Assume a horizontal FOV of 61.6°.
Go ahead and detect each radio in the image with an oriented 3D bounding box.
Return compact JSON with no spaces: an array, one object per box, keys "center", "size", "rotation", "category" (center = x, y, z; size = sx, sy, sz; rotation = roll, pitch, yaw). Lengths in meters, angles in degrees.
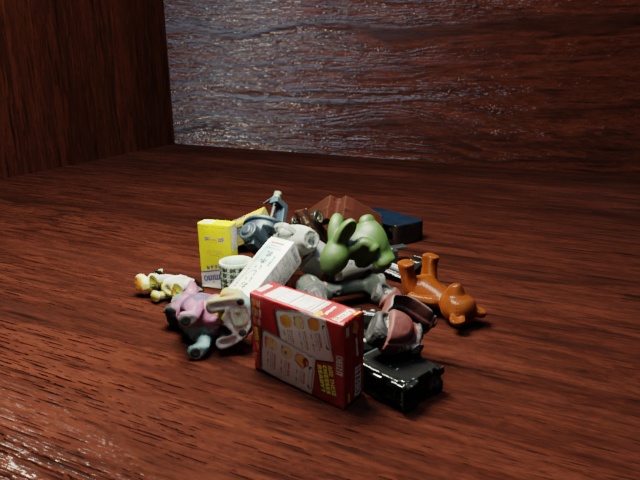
[{"center":[0.222,-0.048,1.812],"size":[0.131,0.073,0.230],"rotation":[-15,22,-37],"category":"radio"}]

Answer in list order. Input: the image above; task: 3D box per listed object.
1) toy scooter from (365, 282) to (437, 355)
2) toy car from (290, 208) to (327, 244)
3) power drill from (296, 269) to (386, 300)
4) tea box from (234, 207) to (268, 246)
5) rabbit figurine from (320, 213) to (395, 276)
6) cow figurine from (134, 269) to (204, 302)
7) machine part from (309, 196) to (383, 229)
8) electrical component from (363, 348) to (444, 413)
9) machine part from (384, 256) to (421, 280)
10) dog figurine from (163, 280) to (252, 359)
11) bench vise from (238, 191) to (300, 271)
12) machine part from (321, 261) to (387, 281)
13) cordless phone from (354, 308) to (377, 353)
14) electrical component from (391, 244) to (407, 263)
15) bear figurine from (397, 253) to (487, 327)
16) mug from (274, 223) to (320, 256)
[{"center":[0.159,0.156,1.003],"size":[0.135,0.075,0.184],"rotation":[24,30,-4],"category":"toy scooter"},{"center":[-0.003,-0.004,1.431],"size":[0.089,0.202,0.053],"rotation":[-10,43,33],"category":"toy car"},{"center":[0.049,0.123,1.256],"size":[0.207,0.086,0.232],"rotation":[-10,9,-18],"category":"power drill"},{"center":[-0.238,-0.031,1.662],"size":[0.170,0.068,0.098],"rotation":[-24,15,9],"category":"tea box"},{"center":[0.075,0.018,1.273],"size":[0.170,0.158,0.121],"rotation":[-24,24,-27],"category":"rabbit figurine"},{"center":[-0.374,0.110,1.329],"size":[0.168,0.068,0.098],"rotation":[13,16,26],"category":"cow figurine"},{"center":[0.062,-0.031,1.512],"size":[0.201,0.087,0.201],"rotation":[26,-34,-26],"category":"machine part"},{"center":[0.136,0.239,0.961],"size":[0.115,0.058,0.134],"rotation":[-14,23,-42],"category":"electrical component"},{"center":[0.238,0.079,1.476],"size":[0.084,0.039,0.139],"rotation":[15,24,38],"category":"machine part"},{"center":[-0.237,0.147,1.145],"size":[0.192,0.108,0.219],"rotation":[-20,18,-9],"category":"dog figurine"},{"center":[-0.122,-0.017,1.440],"size":[0.129,0.240,0.223],"rotation":[-17,-40,37],"category":"bench vise"},{"center":[0.097,0.072,1.433],"size":[0.243,0.079,0.079],"rotation":[-14,23,-38],"category":"machine part"},{"center":[0.084,0.178,1.144],"size":[0.147,0.088,0.184],"rotation":[3,7,14],"category":"cordless phone"},{"center":[0.196,0.042,1.572],"size":[0.119,0.047,0.075],"rotation":[-9,21,-28],"category":"electrical component"},{"center":[0.279,0.116,1.230],"size":[0.120,0.131,0.196],"rotation":[-12,16,-28],"category":"bear figurine"},{"center":[-0.057,-0.007,1.333],"size":[0.107,0.109,0.081],"rotation":[-3,45,51],"category":"mug"}]
